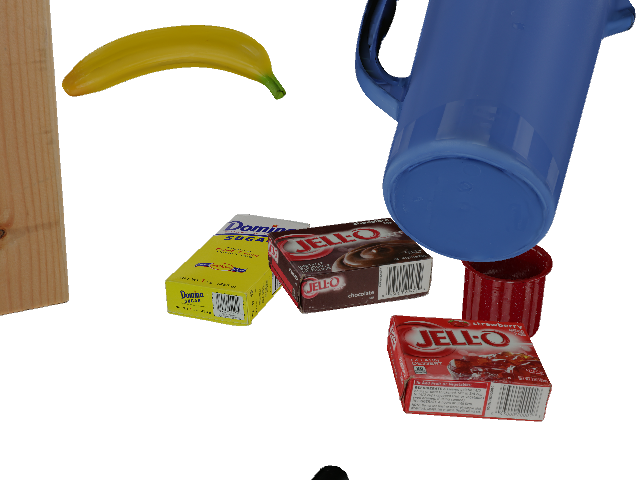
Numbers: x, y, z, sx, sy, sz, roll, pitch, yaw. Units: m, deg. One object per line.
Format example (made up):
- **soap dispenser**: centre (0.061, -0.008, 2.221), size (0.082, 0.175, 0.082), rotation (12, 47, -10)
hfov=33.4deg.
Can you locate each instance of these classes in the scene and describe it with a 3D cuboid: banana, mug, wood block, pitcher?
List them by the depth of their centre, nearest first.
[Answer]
- **wood block**: centre (-0.203, -0.066, 0.603), size (0.090, 0.206, 0.090), rotation (-11, 27, -28)
- **pitcher**: centre (0.110, -0.109, 0.728), size (0.149, 0.242, 0.145), rotation (-22, -55, 41)
- **banana**: centre (-0.130, -0.162, 0.957), size (0.197, 0.069, 0.037), rotation (-1, -33, -4)
- **mug**: centre (0.188, 0.048, 1.119), size (0.093, 0.081, 0.117), rotation (-5, 29, -8)

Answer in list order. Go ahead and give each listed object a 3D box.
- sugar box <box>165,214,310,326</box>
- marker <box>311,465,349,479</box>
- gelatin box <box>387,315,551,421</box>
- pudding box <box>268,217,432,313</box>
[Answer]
- **sugar box**: centre (-0.083, 0.027, 1.135), size (0.093, 0.048, 0.176), rotation (8, 29, 18)
- **marker**: centre (-0.020, 0.132, 0.470), size (0.020, 0.020, 0.120), rotation (0, 17, 32)
- **gelatin box**: centre (0.089, 0.077, 0.658), size (0.089, 0.030, 0.073), rotation (5, 25, -6)
- **pudding box**: centre (0.022, 0.018, 0.867), size (0.113, 0.039, 0.090), rotation (-5, 25, -18)
